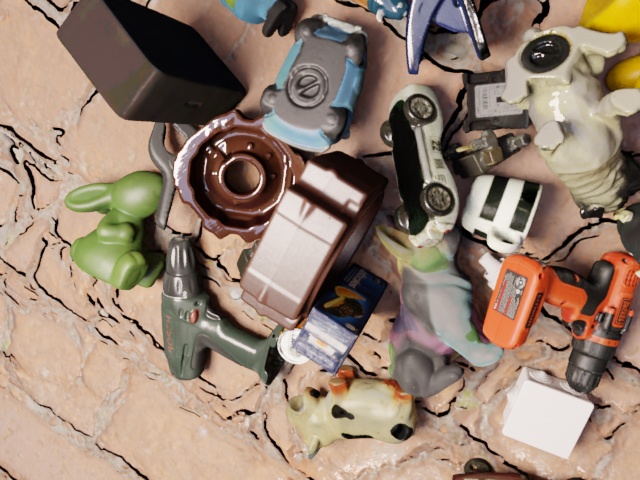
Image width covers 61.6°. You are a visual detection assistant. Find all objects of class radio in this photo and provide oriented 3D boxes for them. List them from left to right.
[{"bbox_3d":[-0.192,-0.212,0.652,0.073,0.229,0.131,-41,87,17],"label":"radio"}]

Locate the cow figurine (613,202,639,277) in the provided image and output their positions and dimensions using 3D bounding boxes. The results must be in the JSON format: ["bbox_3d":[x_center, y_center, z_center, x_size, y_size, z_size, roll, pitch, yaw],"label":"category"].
[{"bbox_3d":[0.374,0.009,0.579,0.098,0.167,0.068,38,116,2],"label":"cow figurine"}]

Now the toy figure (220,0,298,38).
[{"bbox_3d":[-0.102,-0.336,0.673,0.180,0.082,0.089,43,101,7],"label":"toy figure"}]

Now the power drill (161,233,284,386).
[{"bbox_3d":[-0.147,0.122,0.807,0.207,0.086,0.231,15,110,8],"label":"power drill"}]

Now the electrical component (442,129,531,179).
[{"bbox_3d":[0.192,-0.106,0.644,0.078,0.102,0.045,-32,95,-5],"label":"electrical component"}]

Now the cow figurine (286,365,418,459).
[{"bbox_3d":[0.045,0.255,0.788,0.195,0.085,0.127,0,98,15],"label":"cow figurine"}]

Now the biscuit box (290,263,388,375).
[{"bbox_3d":[0.032,0.090,0.680,0.063,0.202,0.059,31,109,8],"label":"biscuit box"}]

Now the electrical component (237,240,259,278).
[{"bbox_3d":[-0.082,0.027,0.760,0.021,0.063,0.094,66,150,25],"label":"electrical component"}]

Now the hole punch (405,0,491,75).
[{"bbox_3d":[0.132,-0.252,0.604,0.092,0.142,0.115,-13,112,23],"label":"hole punch"}]

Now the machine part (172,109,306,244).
[{"bbox_3d":[-0.104,-0.087,0.724,0.179,0.056,0.179,-1,108,-4],"label":"machine part"}]

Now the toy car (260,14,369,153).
[{"bbox_3d":[0.001,-0.187,0.669,0.109,0.103,0.161,21,94,10],"label":"toy car"}]

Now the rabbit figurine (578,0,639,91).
[{"bbox_3d":[0.370,-0.220,0.553,0.173,0.122,0.162,20,113,-9],"label":"rabbit figurine"}]

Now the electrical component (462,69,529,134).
[{"bbox_3d":[0.230,-0.167,0.639,0.119,0.048,0.074,2,105,17],"label":"electrical component"}]

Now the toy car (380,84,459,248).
[{"bbox_3d":[0.119,-0.089,0.639,0.056,0.073,0.201,1,71,-23],"label":"toy car"}]

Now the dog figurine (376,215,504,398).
[{"bbox_3d":[0.129,0.073,0.704,0.191,0.108,0.219,-37,88,24],"label":"dog figurine"}]

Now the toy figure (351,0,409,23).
[{"bbox_3d":[0.050,-0.323,0.645,0.064,0.058,0.154,-40,96,27],"label":"toy figure"}]

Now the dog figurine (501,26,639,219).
[{"bbox_3d":[0.283,-0.127,0.600,0.121,0.190,0.172,-14,63,25],"label":"dog figurine"}]

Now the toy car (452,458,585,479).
[{"bbox_3d":[0.286,0.348,0.737,0.202,0.089,0.053,7,107,16],"label":"toy car"}]

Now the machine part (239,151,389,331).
[{"bbox_3d":[-0.001,-0.002,0.665,0.087,0.201,0.201,32,110,10],"label":"machine part"}]

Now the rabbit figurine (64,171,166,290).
[{"bbox_3d":[-0.291,-0.029,0.809,0.159,0.121,0.170,25,91,15],"label":"rabbit figurine"}]
